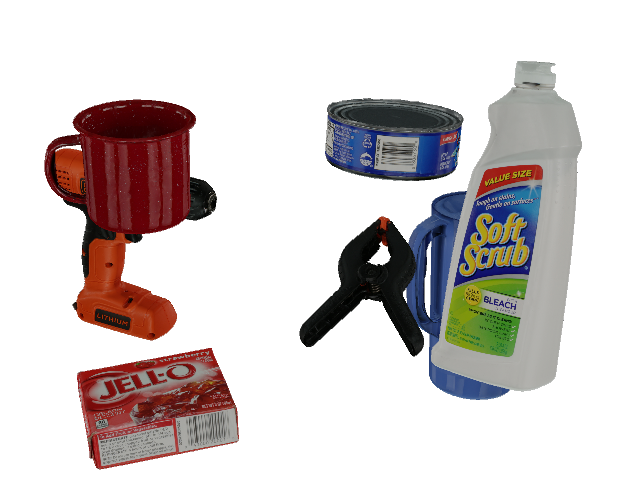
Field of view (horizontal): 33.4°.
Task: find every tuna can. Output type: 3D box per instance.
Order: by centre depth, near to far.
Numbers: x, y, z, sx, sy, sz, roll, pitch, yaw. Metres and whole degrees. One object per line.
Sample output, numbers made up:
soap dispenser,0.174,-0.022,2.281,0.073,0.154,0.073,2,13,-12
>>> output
tuna can,0.046,-0.065,0.673,0.086,0.034,0.086,3,19,-1

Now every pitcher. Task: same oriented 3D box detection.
pitcher,0.185,0.069,1.307,0.149,0.243,0.144,7,20,13

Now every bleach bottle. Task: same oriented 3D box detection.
bleach bottle,0.149,-0.015,0.841,0.103,0.251,0.067,14,16,39

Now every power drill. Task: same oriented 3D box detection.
power drill,-0.186,0.005,1.076,0.185,0.188,0.057,14,29,22

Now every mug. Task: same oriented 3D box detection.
mug,-0.155,-0.056,0.830,0.117,0.081,0.093,-4,27,-12

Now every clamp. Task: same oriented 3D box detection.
clamp,0.061,0.048,1.065,0.120,0.171,0.039,14,-37,14

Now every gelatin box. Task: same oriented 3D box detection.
gelatin box,-0.101,0.101,0.658,0.089,0.030,0.073,-9,25,-15
